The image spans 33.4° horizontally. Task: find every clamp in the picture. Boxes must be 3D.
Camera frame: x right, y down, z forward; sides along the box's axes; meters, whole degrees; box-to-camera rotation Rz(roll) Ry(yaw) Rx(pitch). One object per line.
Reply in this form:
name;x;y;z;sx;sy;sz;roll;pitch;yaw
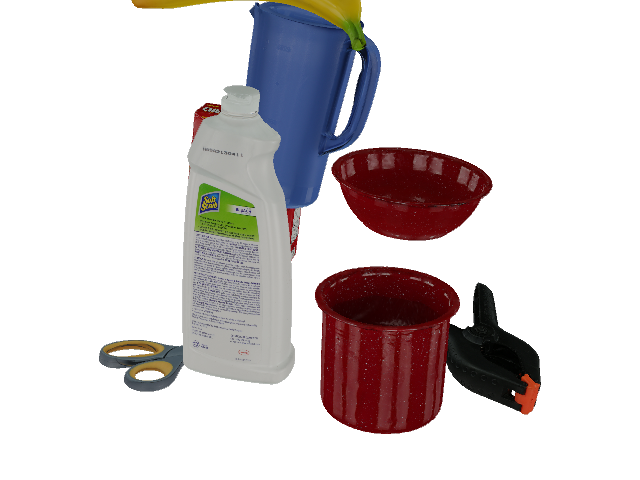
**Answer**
clamp;0.142;0.088;0.934;0.120;0.039;0.172;-19;39;-29

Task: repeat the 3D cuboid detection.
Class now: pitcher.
pitcher;-0.026;-0.163;1.307;0.144;0.243;0.149;5;23;-15

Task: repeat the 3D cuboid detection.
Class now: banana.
banana;-0.049;-0.195;0.828;0.198;0.069;0.037;13;-39;17

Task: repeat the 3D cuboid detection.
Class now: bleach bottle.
bleach bottle;-0.065;-0.005;0.909;0.102;0.251;0.068;8;23;8

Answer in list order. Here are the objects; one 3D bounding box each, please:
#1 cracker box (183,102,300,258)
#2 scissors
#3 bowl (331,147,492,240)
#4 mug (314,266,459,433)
cracker box;-0.109;-0.082;1.573;0.164;0.214;0.072;10;20;7
scissors;-0.137;0.131;1.159;0.201;0.016;0.096;1;26;-21
bowl;0.090;-0.043;1.078;0.162;0.055;0.162;4;23;-2
mug;0.045;0.068;0.709;0.093;0.081;0.117;8;24;15
